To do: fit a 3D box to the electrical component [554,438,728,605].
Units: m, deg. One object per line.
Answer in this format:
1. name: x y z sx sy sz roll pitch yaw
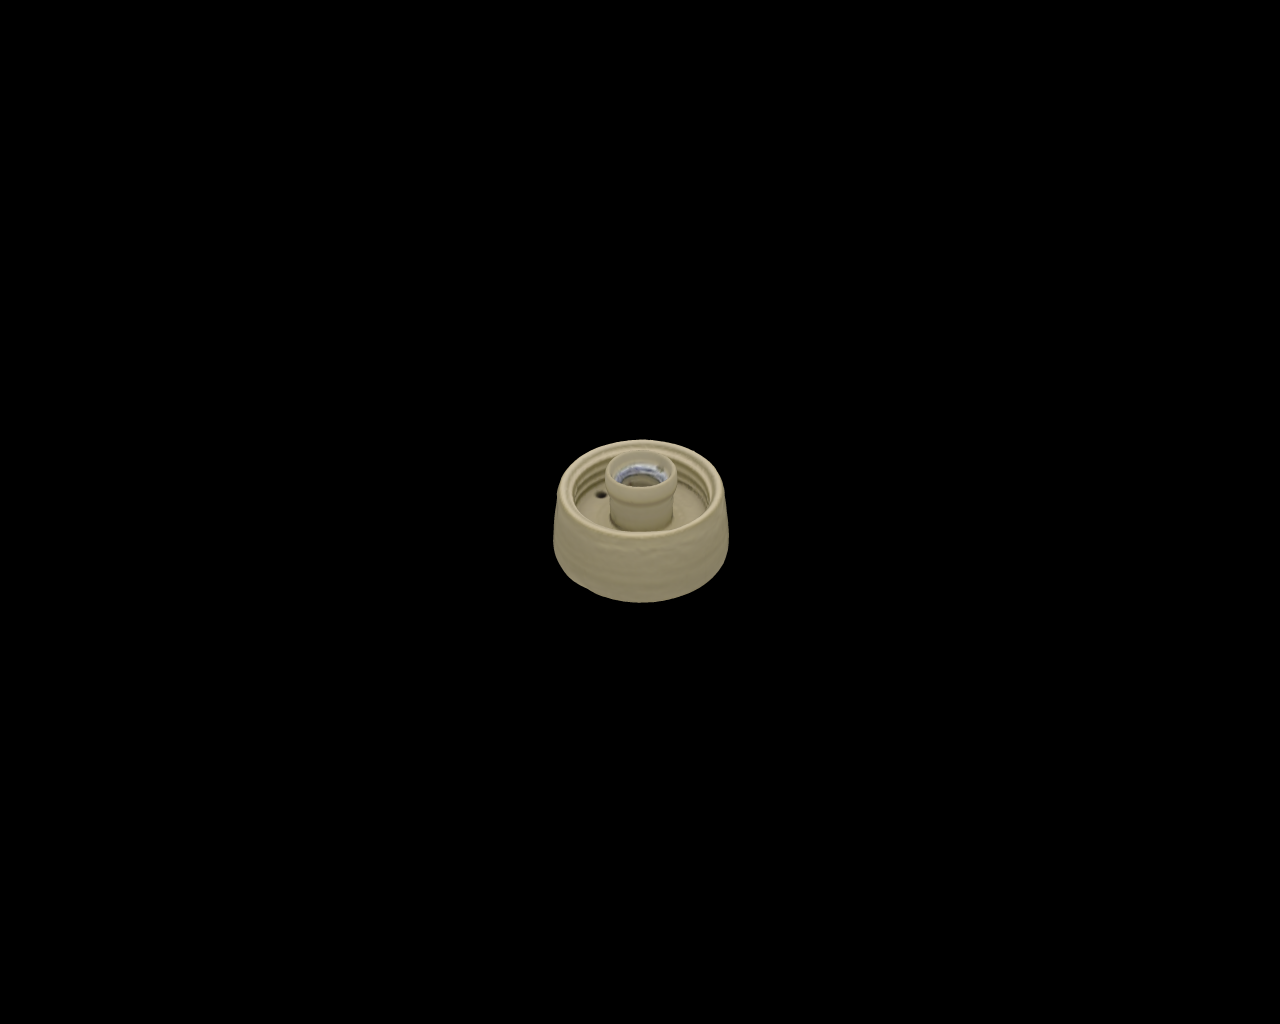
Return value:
1. electrical component: 0.001 -0.003 0.650 0.108 0.060 0.108 0 38 0
